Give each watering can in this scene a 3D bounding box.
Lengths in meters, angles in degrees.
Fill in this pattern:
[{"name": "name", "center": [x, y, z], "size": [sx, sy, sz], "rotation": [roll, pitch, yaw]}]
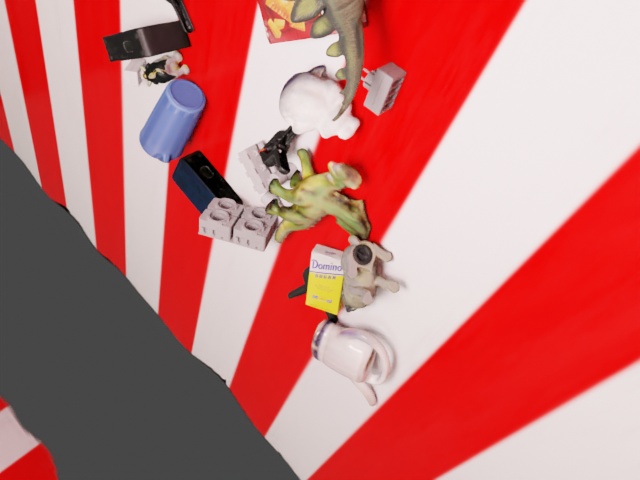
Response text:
[{"name": "watering can", "center": [0.082, 0.336, 1.410], "size": [0.226, 0.106, 0.339], "rotation": [24, 141, 20]}]

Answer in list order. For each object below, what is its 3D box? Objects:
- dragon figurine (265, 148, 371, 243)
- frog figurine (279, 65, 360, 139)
[{"name": "dragon figurine", "center": [0.004, -0.061, 1.215], "size": [0.244, 0.124, 0.401], "rotation": [33, 148, 14]}, {"name": "frog figurine", "center": [-0.003, -0.261, 1.045], "size": [0.136, 0.123, 0.161], "rotation": [-39, 76, 21]}]
